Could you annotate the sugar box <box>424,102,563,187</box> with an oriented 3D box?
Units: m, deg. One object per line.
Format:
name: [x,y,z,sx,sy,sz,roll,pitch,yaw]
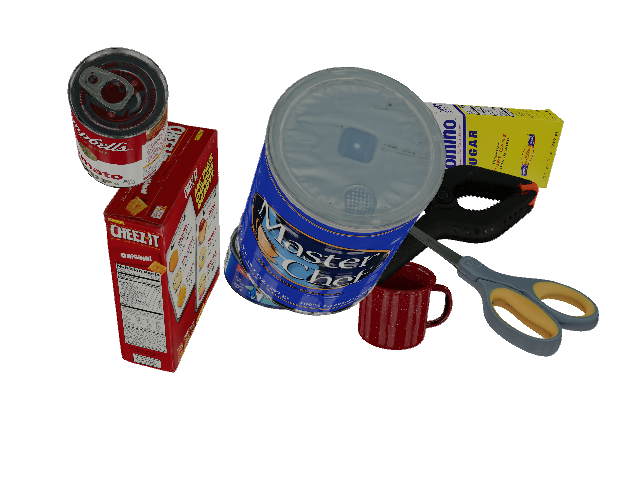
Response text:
sugar box: [0.199,-0.114,1.293,0.176,0.093,0.048,-1,27,-20]

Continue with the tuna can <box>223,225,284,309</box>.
tuna can: [-0.041,0.021,0.928,0.086,0.034,0.086,13,35,-9]

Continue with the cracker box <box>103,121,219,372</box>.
cracker box: [-0.164,0.007,1.136,0.072,0.214,0.164,11,43,9]

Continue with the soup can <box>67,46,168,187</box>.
soup can: [-0.145,-0.086,0.773,0.068,0.068,0.102,0,-18,-9]

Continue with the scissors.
scissors: [0.137,0.025,0.827,0.096,0.016,0.202,-5,32,-22]

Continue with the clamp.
clamp: [0.116,-0.025,1.057,0.210,0.164,0.036,-2,-40,-6]

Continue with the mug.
mug: [0.099,0.078,1.273,0.117,0.081,0.093,0,23,-9]

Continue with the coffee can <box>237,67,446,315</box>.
coffee can: [0.008,-0.025,0.654,0.102,0.103,0.140,0,-24,-12]
